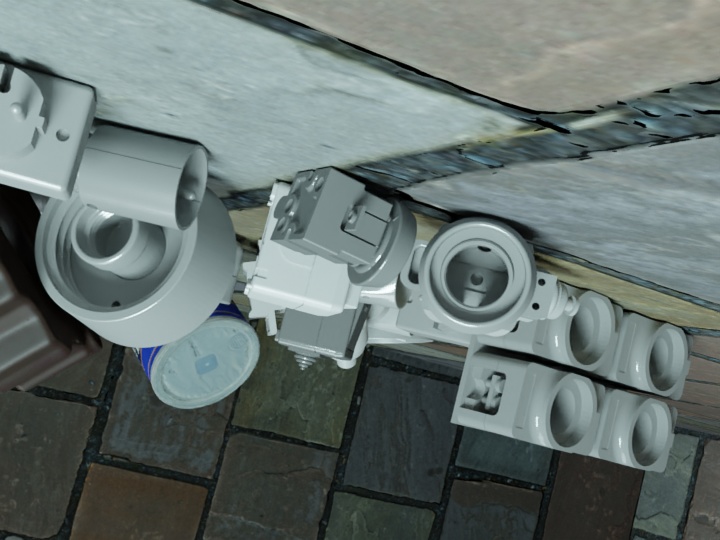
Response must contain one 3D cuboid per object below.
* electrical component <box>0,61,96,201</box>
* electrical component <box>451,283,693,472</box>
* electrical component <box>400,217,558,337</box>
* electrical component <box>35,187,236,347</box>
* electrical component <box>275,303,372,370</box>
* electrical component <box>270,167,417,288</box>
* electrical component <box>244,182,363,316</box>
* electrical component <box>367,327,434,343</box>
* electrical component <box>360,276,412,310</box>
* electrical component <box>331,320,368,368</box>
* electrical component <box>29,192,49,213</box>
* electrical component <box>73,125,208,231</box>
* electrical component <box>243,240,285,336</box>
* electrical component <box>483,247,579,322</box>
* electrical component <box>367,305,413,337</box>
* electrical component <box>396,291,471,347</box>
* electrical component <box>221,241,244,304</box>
[{"bbox_3d":[-0.150,-0.063,0.449,0.066,0.047,0.077,15,174,-11],"label":"electrical component"},{"bbox_3d":[0.158,0.075,0.754,0.186,0.105,0.060,19,173,-42],"label":"electrical component"},{"bbox_3d":[0.059,0.004,0.544,0.078,0.058,0.057,14,178,7],"label":"electrical component"},{"bbox_3d":[-0.131,-0.015,0.609,0.108,0.108,0.060,13,168,18],"label":"electrical component"},{"bbox_3d":[-0.023,0.031,0.820,0.061,0.096,0.061,13,174,7],"label":"electrical component"},{"bbox_3d":[-0.006,-0.021,0.529,0.055,0.048,0.066,25,170,-24],"label":"electrical component"},{"bbox_3d":[-0.029,-0.008,0.621,0.061,0.061,0.096,15,174,-6],"label":"electrical component"},{"bbox_3d":[0.026,0.051,1.060,0.099,0.064,0.099,14,174,1],"label":"electrical component"},{"bbox_3d":[0.000,0.000,0.724,0.077,0.043,0.079,12,174,19],"label":"electrical component"},{"bbox_3d":[-0.014,0.060,0.945,0.043,0.043,0.062,13,136,18],"label":"electrical component"},{"bbox_3d":[-0.214,-0.055,0.736,0.065,0.044,0.044,9,174,5],"label":"electrical component"},{"bbox_3d":[-0.122,-0.050,0.538,0.081,0.043,0.043,13,174,9],"label":"electrical component"},{"bbox_3d":[-0.070,0.016,0.952,0.063,0.078,0.121,-7,177,-7],"label":"electrical component"},{"bbox_3d":[0.091,0.011,0.620,0.078,0.040,0.040,16,174,-21],"label":"electrical component"},{"bbox_3d":[0.011,0.029,0.976,0.077,0.044,0.079,12,174,17],"label":"electrical component"},{"bbox_3d":[0.069,0.029,0.823,0.083,0.047,0.076,12,174,27],"label":"electrical component"},{"bbox_3d":[-0.144,-0.012,0.892,0.054,0.059,0.095,11,173,34],"label":"electrical component"}]
